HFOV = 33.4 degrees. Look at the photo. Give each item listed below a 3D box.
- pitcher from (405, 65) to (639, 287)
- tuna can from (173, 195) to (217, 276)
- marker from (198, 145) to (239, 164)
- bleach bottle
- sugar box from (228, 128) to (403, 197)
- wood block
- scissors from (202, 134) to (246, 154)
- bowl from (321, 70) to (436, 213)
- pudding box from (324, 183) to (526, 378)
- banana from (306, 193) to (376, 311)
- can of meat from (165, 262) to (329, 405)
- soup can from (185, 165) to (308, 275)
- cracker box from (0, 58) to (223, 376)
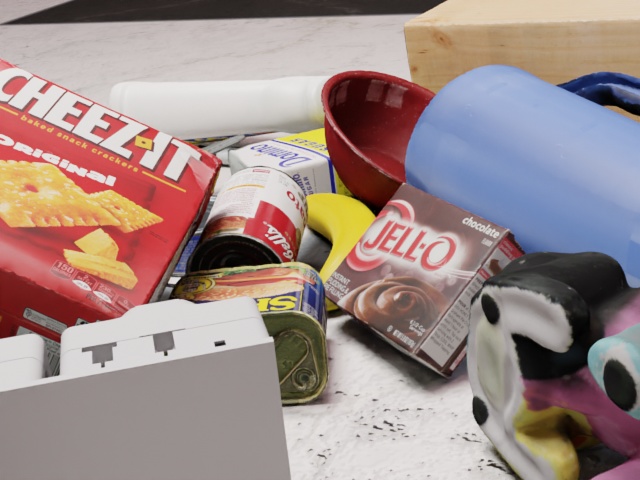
[{"bbox_3d":[0.177,-0.027,0.670,0.144,0.149,0.243,7,16,-32],"label":"pitcher"},{"bbox_3d":[-0.096,-0.005,0.817,0.086,0.034,0.086,-5,22,2],"label":"tuna can"},{"bbox_3d":[-0.067,-0.079,1.014,0.121,0.020,0.020,3,24,23],"label":"marker"},{"bbox_3d":[-0.073,-0.126,1.026,0.251,0.068,0.102,-1,5,27],"label":"bleach bottle"},{"bbox_3d":[0.017,-0.070,0.932,0.176,0.048,0.093,-13,22,-19],"label":"sugar box"},{"bbox_3d":[0.185,-0.150,0.886,0.206,0.090,0.090,6,29,35],"label":"wood block"},{"bbox_3d":[-0.158,-0.042,0.906,0.202,0.016,0.096,-17,29,3],"label":"scissors"},{"bbox_3d":[0.064,-0.065,0.841,0.162,0.055,0.162,19,35,-15],"label":"bowl"},{"bbox_3d":[0.062,0.022,0.644,0.090,0.039,0.114,-53,36,-4],"label":"pudding box"},{"bbox_3d":[0.013,0.001,0.768,0.069,0.037,0.197,-4,22,5],"label":"banana"},{"bbox_3d":[-0.045,0.054,0.629,0.102,0.057,0.084,-4,20,4],"label":"can of meat"},{"bbox_3d":[-0.047,0.001,0.727,0.068,0.068,0.102,-2,30,10],"label":"soup can"},{"bbox_3d":[-0.158,-0.015,0.601,0.164,0.072,0.213,25,28,-5],"label":"cracker box"}]
